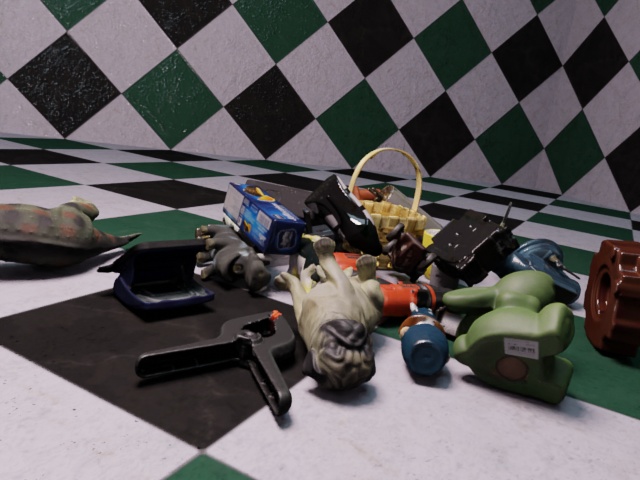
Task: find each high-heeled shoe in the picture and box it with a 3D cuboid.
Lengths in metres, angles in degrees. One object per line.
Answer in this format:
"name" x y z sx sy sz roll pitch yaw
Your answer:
"high-heeled shoe" 0.050 -0.046 1.042 0.145 0.086 0.249 46 5 -12

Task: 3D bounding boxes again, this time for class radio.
"radio" -0.067 -0.067 1.230 0.230 0.073 0.131 11 -18 20

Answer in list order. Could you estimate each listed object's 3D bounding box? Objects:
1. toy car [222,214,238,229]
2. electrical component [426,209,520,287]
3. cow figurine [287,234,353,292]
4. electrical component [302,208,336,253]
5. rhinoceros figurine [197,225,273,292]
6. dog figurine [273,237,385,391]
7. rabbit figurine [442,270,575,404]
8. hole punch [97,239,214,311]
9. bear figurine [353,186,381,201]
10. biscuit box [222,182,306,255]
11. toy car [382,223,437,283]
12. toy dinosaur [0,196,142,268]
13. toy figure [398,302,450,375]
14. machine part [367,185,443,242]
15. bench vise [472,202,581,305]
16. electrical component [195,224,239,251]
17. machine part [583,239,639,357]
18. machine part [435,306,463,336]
"toy car" -0.155 -0.021 1.136 0.073 0.056 0.202 2 14 -25
"electrical component" 0.250 0.010 0.916 0.115 0.058 0.134 -40 25 -6
"cow figurine" 0.004 0.050 0.842 0.068 0.098 0.167 8 11 -28
"electrical component" -0.002 -0.003 1.005 0.048 0.119 0.075 -10 14 -11
"rhinoceros figurine" -0.142 0.032 0.895 0.112 0.073 0.190 5 16 -29
"dog figurine" 0.038 0.113 0.657 0.172 0.121 0.191 21 31 -33
"rabbit figurine" 0.243 0.106 0.679 0.159 0.121 0.170 -6 27 33
"hole punch" -0.221 0.056 0.753 0.142 0.092 0.116 -8 -9 -42
"bear figurine" 0.106 -0.064 1.335 0.132 0.120 0.196 8 14 -15
"biscuit box" -0.099 -0.039 0.910 0.063 0.059 0.203 6 20 -33
"toy car" 0.151 0.029 0.949 0.089 0.053 0.202 48 -4 10
"toy dinosaur" -0.435 -0.005 0.809 0.404 0.131 0.192 2 26 -39
"toy figure" 0.131 0.124 0.687 0.058 0.064 0.154 -29 3 11
"machine part" 0.207 -0.052 1.270 0.243 0.079 0.079 35 5 -19
"bench vise" 0.369 0.035 1.014 0.224 0.128 0.241 12 30 -17
"electrical component" -0.194 0.001 1.018 0.102 0.078 0.045 5 54 -29
"machine part" 0.444 0.083 0.803 0.056 0.179 0.179 7 13 12
"machine part" 0.231 0.131 0.762 0.139 0.039 0.084 15 23 20
